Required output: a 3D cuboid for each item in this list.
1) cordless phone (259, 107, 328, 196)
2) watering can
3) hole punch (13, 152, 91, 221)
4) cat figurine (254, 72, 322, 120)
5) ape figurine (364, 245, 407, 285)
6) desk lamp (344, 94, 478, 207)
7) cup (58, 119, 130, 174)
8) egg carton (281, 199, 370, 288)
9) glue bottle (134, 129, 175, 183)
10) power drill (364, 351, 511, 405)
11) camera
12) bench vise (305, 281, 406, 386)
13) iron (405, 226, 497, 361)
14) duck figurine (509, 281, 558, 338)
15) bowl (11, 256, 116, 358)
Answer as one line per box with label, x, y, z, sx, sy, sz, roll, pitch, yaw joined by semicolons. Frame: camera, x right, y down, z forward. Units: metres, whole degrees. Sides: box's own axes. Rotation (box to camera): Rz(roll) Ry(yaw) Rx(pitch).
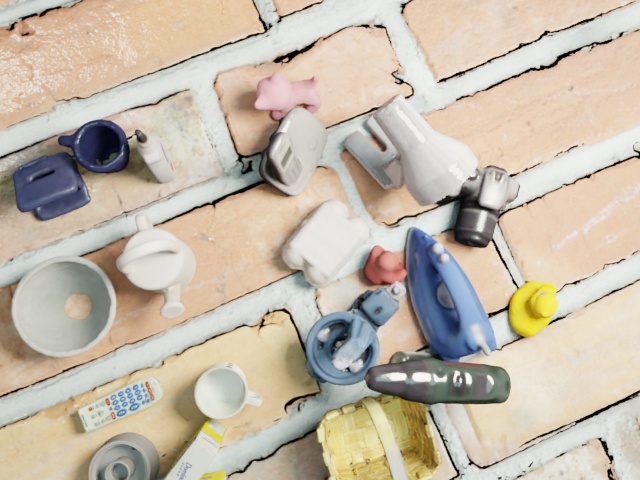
cordless phone;-0.045;-0.164;0.970;0.094;0.185;0.148;23;81;0
watering can;-0.261;0.038;0.924;0.101;0.194;0.173;-43;86;-8
hole punch;-0.468;-0.097;0.983;0.109;0.091;0.101;-24;84;-6
cat figurine;-0.060;-0.264;1.018;0.128;0.117;0.067;-17;83;-6
ape figurine;0.114;0.043;0.998;0.076;0.092;0.078;-23;84;-6
desk lamp;0.146;-0.149;0.966;0.118;0.213;0.203;-44;86;-8
cup;-0.382;-0.154;0.994;0.118;0.095;0.092;7;82;-2
egg carton;0.009;0.004;1.009;0.107;0.069;0.150;39;82;3
glue bottle;-0.282;-0.151;0.960;0.037;0.173;0.078;-23;84;-6
power drill;0.173;0.222;0.917;0.229;0.208;0.076;3;82;-3
camera;0.272;-0.064;1.018;0.143;0.100;0.137;17;81;-1
bench vise;0.053;0.141;0.916;0.121;0.219;0.207;26;81;1
iron;0.219;0.086;0.973;0.118;0.141;0.258;-22;84;-6
duck figurine;0.383;0.121;1.006;0.077;0.086;0.105;25;81;1
bowl;-0.418;0.112;0.965;0.167;0.074;0.167;1;82;-3
